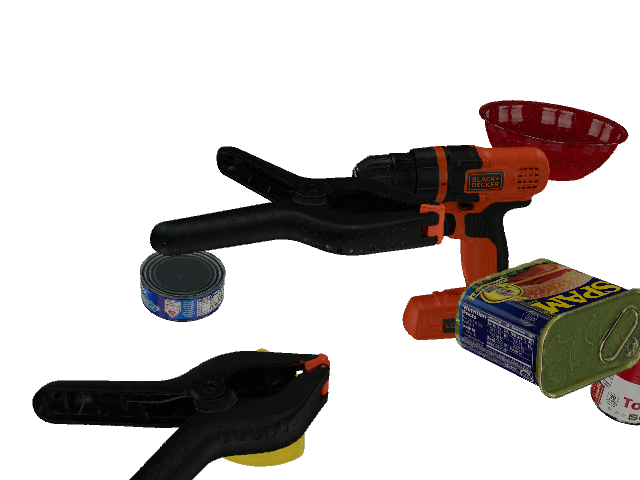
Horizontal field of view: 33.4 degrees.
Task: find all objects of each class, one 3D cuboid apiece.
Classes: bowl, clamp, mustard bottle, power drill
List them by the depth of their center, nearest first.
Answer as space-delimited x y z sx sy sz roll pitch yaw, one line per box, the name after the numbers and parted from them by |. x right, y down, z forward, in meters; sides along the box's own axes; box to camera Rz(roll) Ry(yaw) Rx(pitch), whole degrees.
-0.063 0.103 0.594 0.171 0.039 0.120 -11 37 -22 | clamp
-0.010 -0.029 0.821 0.210 0.036 0.164 3 29 6 | clamp
0.119 0.001 1.009 0.184 0.188 0.057 -2 25 -7 | power drill
0.249 -0.106 1.167 0.162 0.055 0.162 6 23 -3 | bowl
-0.070 0.187 1.266 0.096 0.058 0.191 -2 27 -2 | mustard bottle

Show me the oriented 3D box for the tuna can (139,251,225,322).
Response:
-0.140 0.044 1.082 0.086 0.034 0.086 4 35 -3 | tuna can

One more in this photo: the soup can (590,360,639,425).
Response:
0.286 0.107 0.957 0.068 0.102 0.068 3 36 -3 | soup can

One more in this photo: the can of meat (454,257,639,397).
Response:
0.152 0.054 0.709 0.101 0.057 0.084 -14 23 -32 | can of meat
